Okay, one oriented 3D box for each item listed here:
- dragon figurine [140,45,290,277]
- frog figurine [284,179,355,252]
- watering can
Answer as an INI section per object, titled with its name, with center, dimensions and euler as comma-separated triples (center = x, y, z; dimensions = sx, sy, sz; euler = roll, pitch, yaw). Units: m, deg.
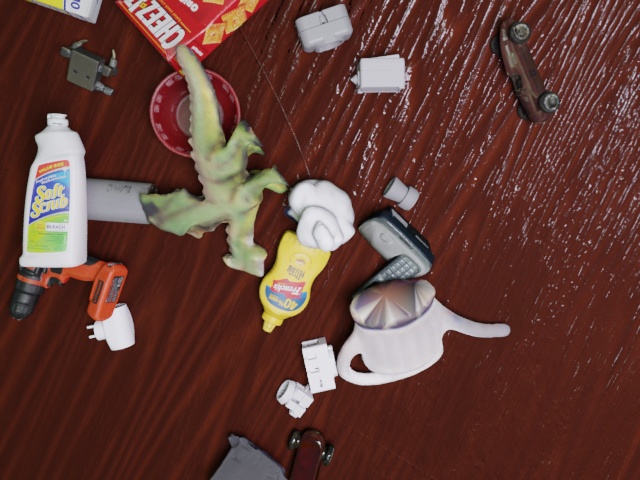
[dragon figurine]
center = -0.198, -0.099, 0.891
dimensions = 0.243, 0.124, 0.404
euler = -36, 116, 1
[frog figurine]
center = 0.003, -0.046, 0.917
dimensions = 0.123, 0.160, 0.137
euler = -40, 97, 0
[watering can]
center = 0.189, 0.162, 0.959
dimensions = 0.348, 0.106, 0.219
euler = -19, 126, -4
